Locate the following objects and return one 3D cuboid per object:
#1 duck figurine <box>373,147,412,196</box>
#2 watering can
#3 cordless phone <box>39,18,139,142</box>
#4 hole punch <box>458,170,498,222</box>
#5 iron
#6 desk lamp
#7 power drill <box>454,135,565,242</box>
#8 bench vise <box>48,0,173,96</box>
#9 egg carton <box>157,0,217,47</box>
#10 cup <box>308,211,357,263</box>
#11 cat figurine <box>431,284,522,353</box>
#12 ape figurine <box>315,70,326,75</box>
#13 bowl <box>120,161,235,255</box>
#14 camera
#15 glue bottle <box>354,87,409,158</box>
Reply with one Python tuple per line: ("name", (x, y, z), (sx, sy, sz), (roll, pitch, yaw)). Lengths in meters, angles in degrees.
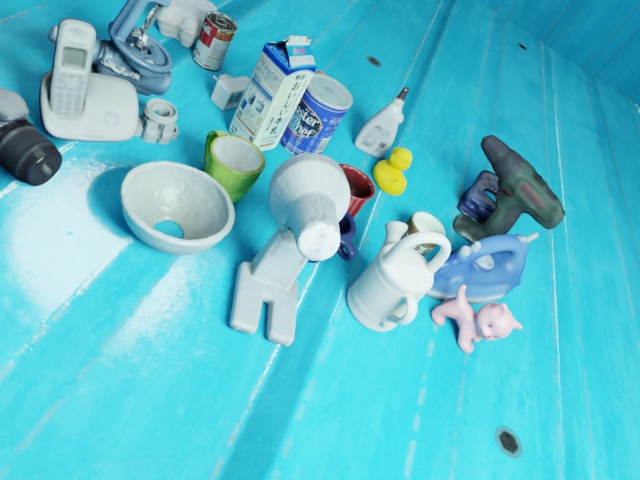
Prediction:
("duck figurine", (0.163, -0.153, 1.218), (0.078, 0.086, 0.104), (17, 42, -20))
("watering can", (0.126, 0.046, 0.908), (0.101, 0.194, 0.172), (-5, 53, -38))
("cordless phone", (-0.344, -0.242, 0.877), (0.148, 0.185, 0.094), (-6, 54, -38))
("hole punch", (0.385, -0.089, 1.304), (0.108, 0.091, 0.101), (35, 39, 0))
("iron", (0.299, 0.038, 1.078), (0.259, 0.141, 0.118), (-5, 53, -38))
("desk lamp", (-0.034, 0.007, 0.821), (0.118, 0.213, 0.203), (19, 42, -18))
("power drill", (0.378, -0.080, 1.198), (0.229, 0.208, 0.076), (37, 39, 3))
("bench vise", (-0.327, -0.338, 0.957), (0.208, 0.219, 0.121), (-20, 63, -45))
("egg carton", (-0.289, -0.488, 1.251), (0.107, 0.069, 0.150), (26, 40, -10))
("cup", (0.009, 0.003, 0.947), (0.092, 0.095, 0.117), (-14, 60, -43))
("cat figurine", (0.276, 0.131, 0.988), (0.127, 0.117, 0.067), (44, 40, 12))
("ape figurine", (-0.012, -0.333, 1.272), (0.076, 0.092, 0.077), (-2, 52, -36))
("bowl", (-0.216, -0.035, 0.846), (0.168, 0.074, 0.167), (19, 42, -18))
("camera", (-0.433, -0.136, 0.776), (0.137, 0.100, 0.143), (38, 39, 4))
("glue bottle", (0.145, -0.260, 1.244), (0.078, 0.173, 0.037), (25, 40, -11))
